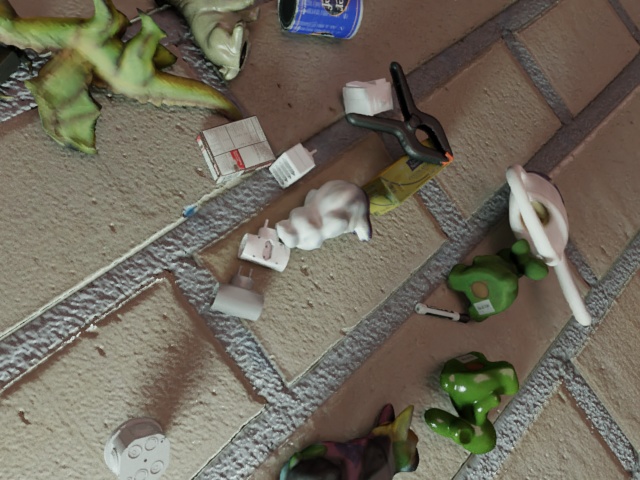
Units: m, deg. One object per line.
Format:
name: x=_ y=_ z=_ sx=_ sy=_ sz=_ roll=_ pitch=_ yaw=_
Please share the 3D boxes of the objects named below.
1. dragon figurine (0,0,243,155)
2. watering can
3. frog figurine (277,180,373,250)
dragon figurine: x=-0.330 y=-0.243 z=0.807 sx=0.406 sy=0.245 sz=0.122 roll=38 pitch=-16 yaw=-26
watering can: x=0.469 y=-0.011 z=1.067 sx=0.103 sy=0.345 sz=0.228 roll=-24 pitch=13 yaw=29
frog figurine: x=0.003 y=-0.045 z=0.886 sx=0.159 sy=0.120 sz=0.140 roll=0 pitch=31 yaw=-20
